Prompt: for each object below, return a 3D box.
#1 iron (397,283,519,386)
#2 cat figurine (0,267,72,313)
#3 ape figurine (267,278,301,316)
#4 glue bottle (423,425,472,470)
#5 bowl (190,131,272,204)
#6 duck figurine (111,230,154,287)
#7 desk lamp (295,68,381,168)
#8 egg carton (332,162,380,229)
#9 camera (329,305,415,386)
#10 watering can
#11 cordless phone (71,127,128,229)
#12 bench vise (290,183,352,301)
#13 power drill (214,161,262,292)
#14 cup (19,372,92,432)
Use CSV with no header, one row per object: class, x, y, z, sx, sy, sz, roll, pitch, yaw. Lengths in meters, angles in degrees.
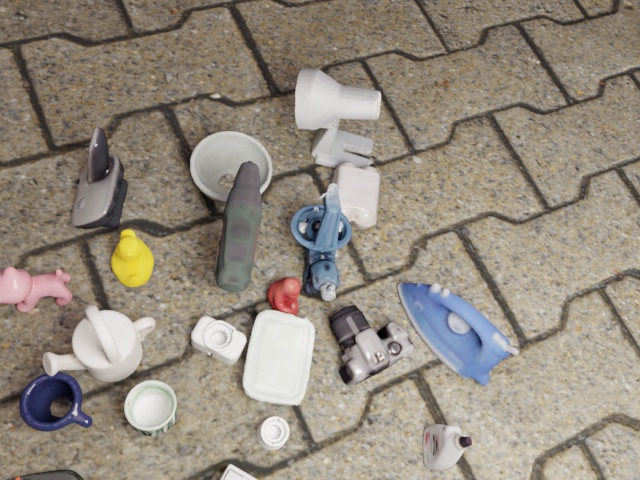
iron,0.266,0.155,1.118,0.258,0.141,0.119,43,65,8
cat figurine,-0.507,0.077,0.995,0.128,0.117,0.067,-13,69,-18
ape figurine,-0.061,0.101,1.097,0.076,0.092,0.078,37,64,6
glue bottle,0.225,0.358,1.000,0.037,0.173,0.078,5,65,-10
bowl,-0.185,-0.137,1.187,0.167,0.074,0.167,5,65,-10
duck figurine,-0.352,0.030,1.068,0.078,0.086,0.104,-8,68,-16
desk lamp,0.036,-0.255,1.212,0.203,0.213,0.118,13,64,-6
egg carton,0.074,-0.097,1.229,0.107,0.069,0.150,10,64,-8
camera,0.090,0.186,1.088,0.143,0.100,0.136,-23,73,-21
watering can,-0.359,0.172,0.942,0.101,0.194,0.173,39,64,7
cordless phone,-0.419,-0.112,1.062,0.094,0.185,0.147,4,65,-10
bench vise,0.021,0.000,1.090,0.122,0.219,0.207,-19,71,-19
power drill,-0.151,-0.002,1.059,0.076,0.208,0.229,7,65,-9
cup,-0.419,0.276,0.937,0.117,0.095,0.092,29,63,1
